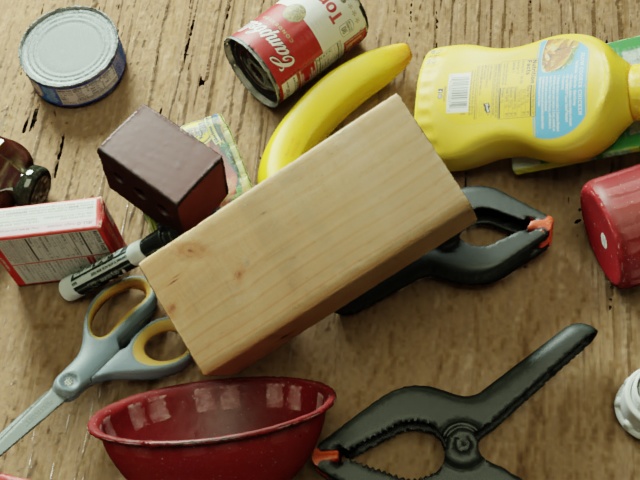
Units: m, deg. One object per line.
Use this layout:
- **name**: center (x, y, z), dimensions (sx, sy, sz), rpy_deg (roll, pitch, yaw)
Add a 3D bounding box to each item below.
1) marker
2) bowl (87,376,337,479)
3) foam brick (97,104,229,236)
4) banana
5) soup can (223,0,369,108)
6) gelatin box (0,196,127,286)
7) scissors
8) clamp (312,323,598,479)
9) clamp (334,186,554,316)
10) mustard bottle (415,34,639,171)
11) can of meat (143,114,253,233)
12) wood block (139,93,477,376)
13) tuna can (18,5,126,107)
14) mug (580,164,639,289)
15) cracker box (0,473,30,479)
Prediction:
- **marker**: center (-0.147, 0.017, 0.779), dimensions (0.121, 0.020, 0.020), rpy_deg (-25, 55, 35)
- **bowl**: center (-0.067, 0.133, 0.692), dimensions (0.162, 0.162, 0.055), rpy_deg (-6, 95, 3)
- **foam brick**: center (-0.112, -0.049, 0.763), dimensions (0.078, 0.053, 0.051), rpy_deg (34, 67, 18)
- **banana**: center (0.003, -0.087, 0.846), dimensions (0.070, 0.037, 0.197), rpy_deg (21, 64, 20)
- **soup can**: center (-0.019, -0.165, 0.873), dimensions (0.102, 0.068, 0.068), rpy_deg (-39, 65, -15)
- **gelatin box**: center (-0.196, 0.001, 0.800), dimensions (0.089, 0.073, 0.030), rpy_deg (-7, 61, 2)
- **scissors**: center (-0.154, 0.104, 0.742), dimensions (0.096, 0.016, 0.201), rpy_deg (21, 48, 6)
- **clamp**: center (0.102, 0.149, 0.709), dimensions (0.210, 0.036, 0.164), rpy_deg (-11, 61, 2)
- **clamp**: center (0.083, 0.006, 0.788), dimensions (0.172, 0.039, 0.120), rpy_deg (4, 69, 16)
- **mustard bottle**: center (0.169, -0.104, 0.792), dimensions (0.192, 0.058, 0.096), rpy_deg (-2, 70, 27)
- **can of meat**: center (-0.099, -0.041, 0.822), dimensions (0.084, 0.057, 0.102), rpy_deg (-19, 62, -7)
- **wood block**: center (-0.005, 0.001, 0.730), dimensions (0.206, 0.090, 0.090), rpy_deg (-33, 79, 6)
- **tuna can**: center (-0.209, -0.156, 0.907), dimensions (0.086, 0.034, 0.086), rpy_deg (-3, 62, 5)
- **mug**: center (0.235, -0.020, 0.764), dimensions (0.081, 0.093, 0.117), rpy_deg (-18, 31, 1)
- **cracker box**: center (-0.201, 0.236, 0.675), dimensions (0.214, 0.072, 0.164), rpy_deg (9, 63, 11)
